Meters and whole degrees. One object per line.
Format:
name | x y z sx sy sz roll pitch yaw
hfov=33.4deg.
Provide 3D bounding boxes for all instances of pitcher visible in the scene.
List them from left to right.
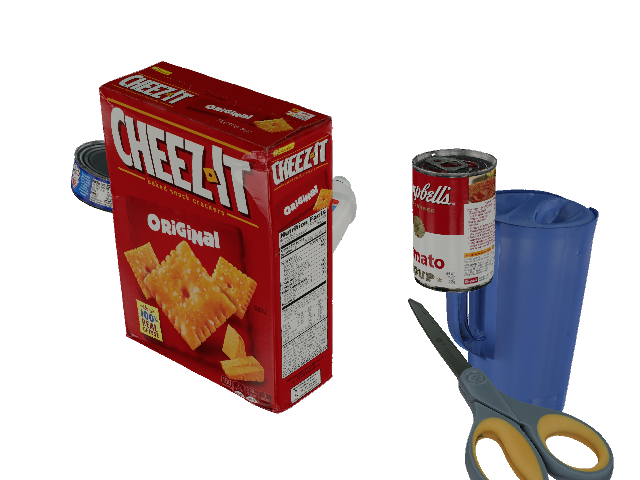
pitcher | 0.212 0.074 1.155 0.149 0.243 0.145 5 19 10

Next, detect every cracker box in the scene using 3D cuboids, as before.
cracker box | -0.074 -0.001 0.763 0.164 0.214 0.072 22 38 34

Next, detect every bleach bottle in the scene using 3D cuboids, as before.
bleach bottle | -0.025 -0.012 1.339 0.103 0.068 0.250 8 34 20

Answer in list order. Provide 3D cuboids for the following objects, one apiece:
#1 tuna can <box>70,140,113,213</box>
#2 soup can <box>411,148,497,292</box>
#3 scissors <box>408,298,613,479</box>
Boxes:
tuna can | -0.178 -0.056 0.951 0.086 0.034 0.086 13 26 -6
soup can | 0.109 -0.017 0.870 0.068 0.102 0.068 -2 21 1
scissors | 0.118 0.096 0.677 0.096 0.016 0.202 0 33 -6
